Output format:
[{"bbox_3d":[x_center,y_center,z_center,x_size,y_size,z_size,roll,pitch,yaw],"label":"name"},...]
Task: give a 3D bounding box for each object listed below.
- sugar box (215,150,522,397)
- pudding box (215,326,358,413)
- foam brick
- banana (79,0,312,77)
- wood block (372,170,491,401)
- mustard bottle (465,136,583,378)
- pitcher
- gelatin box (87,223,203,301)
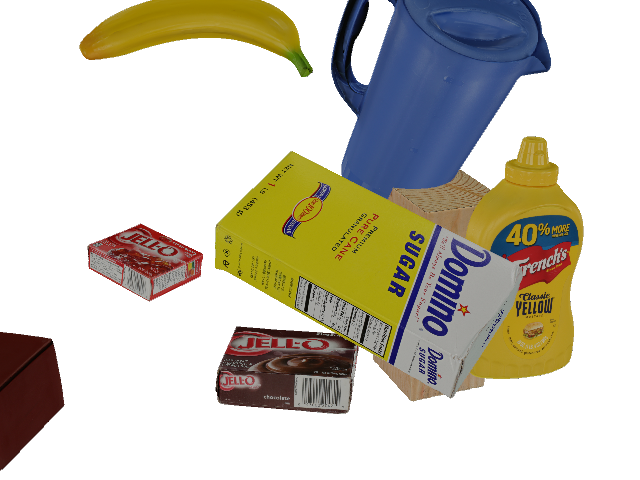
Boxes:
[{"bbox_3d":[0.030,0.017,0.674,0.176,0.048,0.093,26,49,18],"label":"sugar box"},{"bbox_3d":[-0.026,0.109,0.915,0.113,0.039,0.090,6,20,4],"label":"pudding box"},{"bbox_3d":[-0.207,0.100,0.674,0.053,0.051,0.078,6,29,22],"label":"foam brick"},{"bbox_3d":[-0.103,-0.181,0.911,0.198,0.069,0.037,3,-33,-1],"label":"banana"},{"bbox_3d":[0.115,0.044,1.069,0.090,0.206,0.091,-8,27,-22],"label":"wood block"},{"bbox_3d":[0.162,0.012,0.851,0.096,0.192,0.058,-4,18,-18],"label":"mustard bottle"},{"bbox_3d":[0.093,-0.136,1.015,0.144,0.149,0.243,-11,-33,-28],"label":"pitcher"},{"bbox_3d":[-0.173,0.019,1.050,0.089,0.030,0.073,25,32,30],"label":"gelatin box"}]
